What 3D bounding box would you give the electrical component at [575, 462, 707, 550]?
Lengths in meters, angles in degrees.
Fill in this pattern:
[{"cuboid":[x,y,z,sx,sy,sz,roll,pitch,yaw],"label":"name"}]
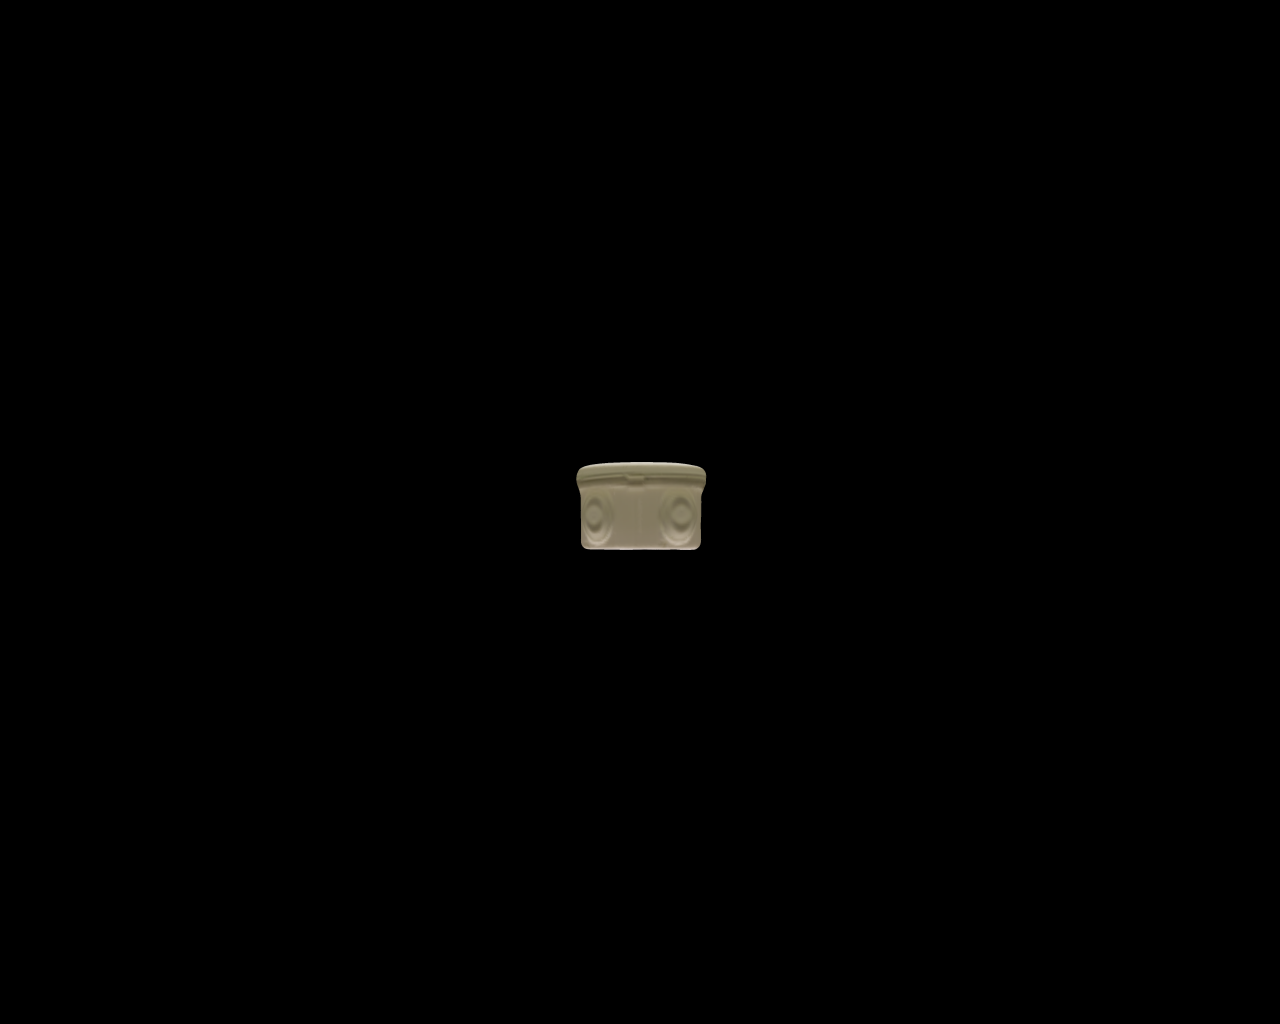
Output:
[{"cuboid":[0.001,-0.003,0.650,0.080,0.051,0.080,0,-2,0],"label":"electrical component"}]
